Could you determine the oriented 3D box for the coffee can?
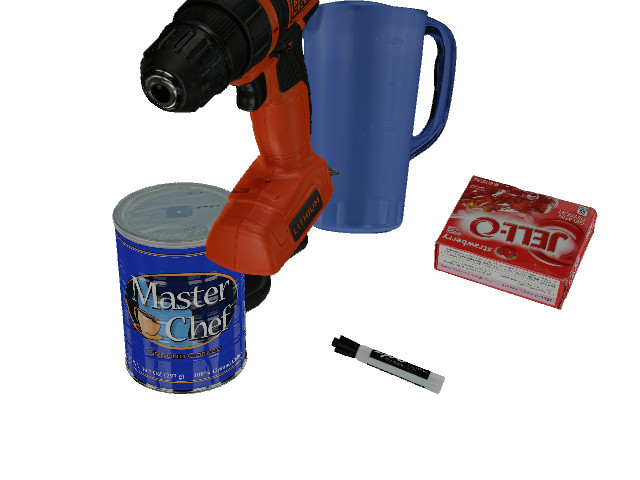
[{"bbox_3d":[-0.111,0.037,0.864,0.103,0.140,0.103,1,28,-1],"label":"coffee can"}]

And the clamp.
[{"bbox_3d":[-0.081,0.033,1.256,0.120,0.039,0.171,-2,41,9],"label":"clamp"}]

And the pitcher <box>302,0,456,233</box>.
[{"bbox_3d":[0.052,-0.134,1.153,0.149,0.243,0.144,7,11,26],"label":"pitcher"}]

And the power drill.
[{"bbox_3d":[-0.039,-0.073,0.622,0.057,0.188,0.184,17,43,19],"label":"power drill"}]

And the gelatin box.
[{"bbox_3d":[0.129,-0.001,0.704,0.089,0.030,0.073,17,47,18],"label":"gelatin box"}]

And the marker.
[{"bbox_3d":[0.068,0.126,1.096,0.121,0.020,0.020,21,4,11],"label":"marker"}]
